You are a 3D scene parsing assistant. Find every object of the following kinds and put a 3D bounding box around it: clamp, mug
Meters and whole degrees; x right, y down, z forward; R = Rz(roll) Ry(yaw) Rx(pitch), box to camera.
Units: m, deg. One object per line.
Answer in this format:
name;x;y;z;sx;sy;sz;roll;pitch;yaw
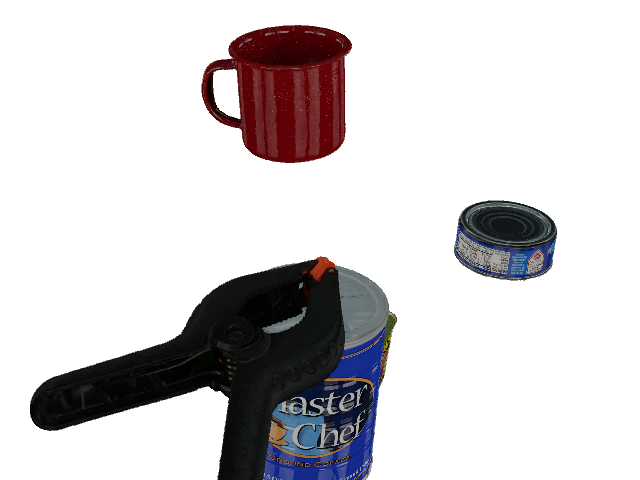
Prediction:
clamp;-0.036;0.065;0.505;0.120;0.039;0.171;33;48;29
mug;-0.034;-0.112;0.823;0.117;0.081;0.093;1;30;4

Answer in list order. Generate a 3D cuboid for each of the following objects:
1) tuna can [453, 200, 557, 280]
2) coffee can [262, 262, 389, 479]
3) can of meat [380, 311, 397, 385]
tuna can;0.160;-0.002;0.921;0.086;0.034;0.086;2;29;-2
coffee can;-0.008;0.101;0.766;0.103;0.140;0.103;3;30;-2
can of meat;0.048;0.136;1.242;0.057;0.084;0.102;14;26;12
